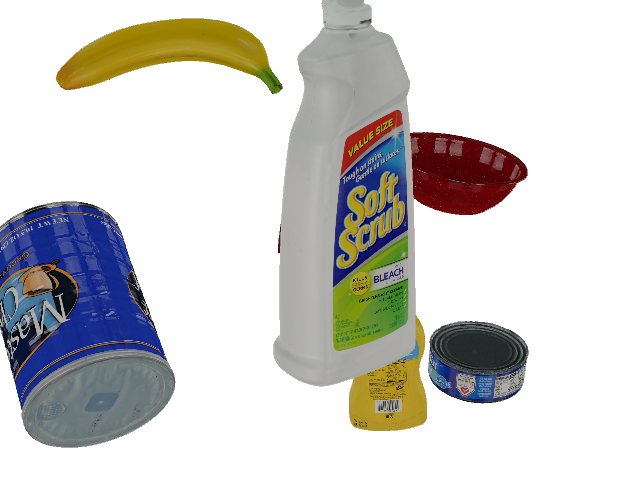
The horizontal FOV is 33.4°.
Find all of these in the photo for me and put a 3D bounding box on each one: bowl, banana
[{"bbox_3d":[0.154,-0.073,1.235,0.162,0.055,0.162,8,25,-4],"label":"bowl"},{"bbox_3d":[-0.133,-0.166,0.946,0.197,0.069,0.037,-1,-33,-4],"label":"banana"}]

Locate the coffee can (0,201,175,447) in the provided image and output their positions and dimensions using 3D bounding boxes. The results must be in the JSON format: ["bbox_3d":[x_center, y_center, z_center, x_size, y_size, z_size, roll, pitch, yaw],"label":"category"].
[{"bbox_3d":[-0.171,0.058,0.747,0.102,0.140,0.103,-18,-36,-13],"label":"coffee can"}]

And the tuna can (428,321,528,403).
[{"bbox_3d":[0.138,0.106,0.937,0.086,0.034,0.086,2,26,-1],"label":"tuna can"}]

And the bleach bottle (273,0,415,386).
[{"bbox_3d":[0.014,-0.035,0.709,0.102,0.251,0.068,-16,25,-31],"label":"bleach bottle"}]

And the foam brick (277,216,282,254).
[{"bbox_3d":[0.003,0.003,1.048,0.052,0.051,0.078,-26,48,-34],"label":"foam brick"}]

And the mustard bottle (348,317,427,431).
[{"bbox_3d":[0.079,0.135,1.294,0.096,0.192,0.058,-3,19,3],"label":"mustard bottle"}]
